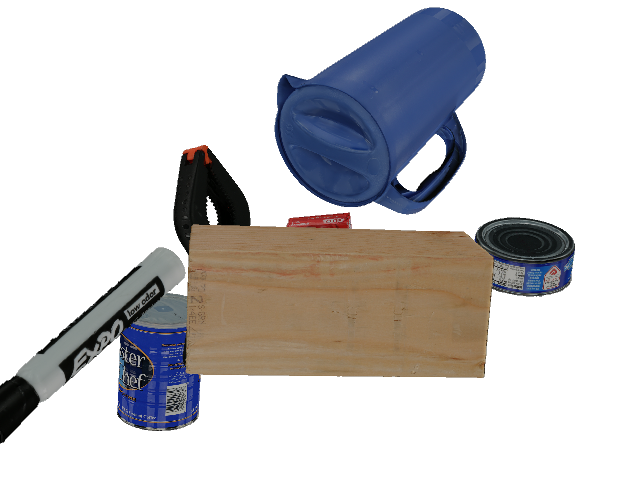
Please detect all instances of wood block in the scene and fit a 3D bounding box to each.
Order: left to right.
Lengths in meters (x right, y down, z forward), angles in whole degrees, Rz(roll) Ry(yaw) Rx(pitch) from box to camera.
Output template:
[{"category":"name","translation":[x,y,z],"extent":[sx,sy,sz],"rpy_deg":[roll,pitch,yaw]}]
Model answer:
[{"category":"wood block","translation":[0.009,0.043,0.762],"extent":[0.206,0.090,0.091],"rpy_deg":[2,11,-6]}]

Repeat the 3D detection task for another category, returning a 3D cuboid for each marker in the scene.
[{"category":"marker","translation":[-0.103,0.044,0.458],"extent":[0.020,0.020,0.121],"rpy_deg":[0,33,42]}]

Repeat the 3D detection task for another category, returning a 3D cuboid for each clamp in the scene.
[{"category":"clamp","translation":[-0.090,0.011,1.041],"extent":[0.036,0.210,0.164],"rpy_deg":[-10,1,36]}]

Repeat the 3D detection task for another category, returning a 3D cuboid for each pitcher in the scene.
[{"category":"pitcher","translation":[0.079,-0.139,1.096],"extent":[0.145,0.149,0.242],"rpy_deg":[10,37,35]}]

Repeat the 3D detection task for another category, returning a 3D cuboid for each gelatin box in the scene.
[{"category":"gelatin box","translation":[0.003,0.014,1.247],"extent":[0.073,0.089,0.030],"rpy_deg":[-4,28,8]}]

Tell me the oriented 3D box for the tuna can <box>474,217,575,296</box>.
[{"category":"tuna can","translation":[0.173,0.012,0.911],"extent":[0.086,0.034,0.086],"rpy_deg":[1,27,-1]}]

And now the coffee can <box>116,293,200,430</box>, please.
[{"category":"coffee can","translation":[-0.196,0.147,1.307],"extent":[0.103,0.140,0.103],"rpy_deg":[5,17,-2]}]
